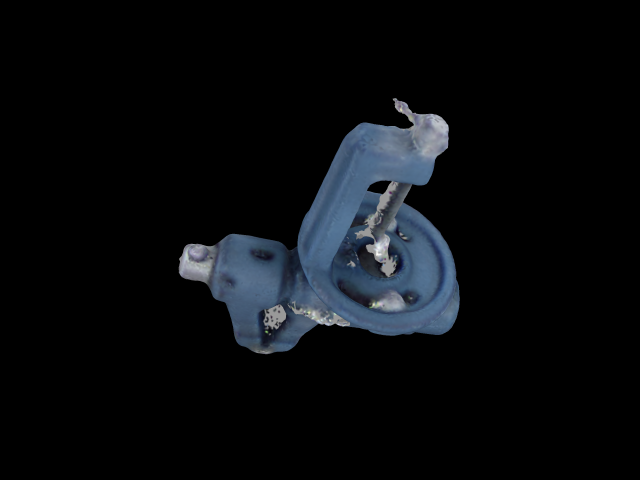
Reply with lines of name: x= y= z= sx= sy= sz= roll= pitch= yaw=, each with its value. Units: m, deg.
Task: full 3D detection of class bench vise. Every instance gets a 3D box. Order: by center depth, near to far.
bench vise: x=0.007 y=0.011 z=0.393 sx=0.207 sy=0.220 sz=0.121 roll=-15 pitch=54 yaw=-11
